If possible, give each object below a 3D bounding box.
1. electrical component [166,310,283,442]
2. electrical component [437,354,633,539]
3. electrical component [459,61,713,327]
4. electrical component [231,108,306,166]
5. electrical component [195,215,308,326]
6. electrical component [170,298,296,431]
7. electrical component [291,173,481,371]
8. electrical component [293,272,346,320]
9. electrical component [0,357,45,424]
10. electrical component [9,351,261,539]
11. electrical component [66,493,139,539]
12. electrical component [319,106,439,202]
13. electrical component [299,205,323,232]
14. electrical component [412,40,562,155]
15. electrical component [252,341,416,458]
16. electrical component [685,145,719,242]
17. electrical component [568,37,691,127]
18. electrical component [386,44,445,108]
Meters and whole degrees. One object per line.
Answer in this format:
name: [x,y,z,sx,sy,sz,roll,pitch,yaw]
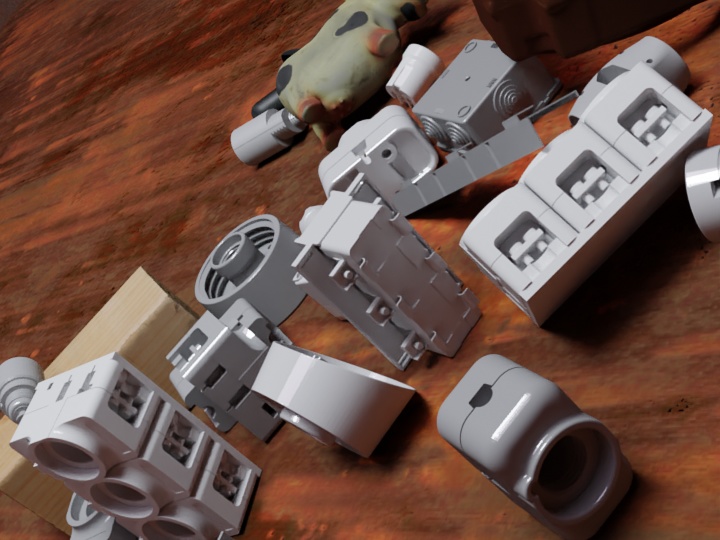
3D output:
electrical component: [-0.090,0.076,0.808,0.055,0.089,0.050,-49,30,-6]
electrical component: [0.093,0.093,0.554,0.053,0.095,0.059,-50,30,-8]
electrical component: [0.137,-0.046,0.659,0.150,0.089,0.061,-45,71,1]
electrical component: [-0.091,-0.145,1.126,0.081,0.043,0.043,-25,36,31]
electrical component: [-0.096,0.000,0.938,0.108,0.060,0.108,-31,33,23]
electrical component: [-0.104,0.074,0.867,0.089,0.050,0.056,-48,30,-3]
electrical component: [0.023,0.005,0.724,0.063,0.121,0.078,15,64,53]
electrical component: [0.000,0.000,0.826,0.096,0.061,0.061,-10,44,56]
electrical component: [-0.275,0.102,0.873,0.040,0.040,0.078,-44,31,3]
electrical component: [-0.157,0.136,0.759,0.089,0.150,0.061,-22,36,35]
electrical component: [-0.186,0.186,0.828,0.050,0.056,0.089,-29,34,27]
electrical component: [0.014,-0.092,0.920,0.095,0.054,0.059,-39,31,11]
electrical component: [-0.027,-0.032,0.918,0.035,0.035,0.061,-47,33,-3]
electrical component: [0.101,-0.140,0.877,0.099,0.048,0.100,-50,30,-7]
electrical component: [-0.020,0.080,0.715,0.099,0.099,0.064,14,70,56]
electrical component: [0.219,-0.048,0.613,0.047,0.055,0.055,-14,42,36]
electrical component: [0.194,-0.114,0.734,0.077,0.043,0.079,-46,30,0]
electrical component: [0.050,-0.179,0.997,0.046,0.040,0.040,-57,31,-8]
